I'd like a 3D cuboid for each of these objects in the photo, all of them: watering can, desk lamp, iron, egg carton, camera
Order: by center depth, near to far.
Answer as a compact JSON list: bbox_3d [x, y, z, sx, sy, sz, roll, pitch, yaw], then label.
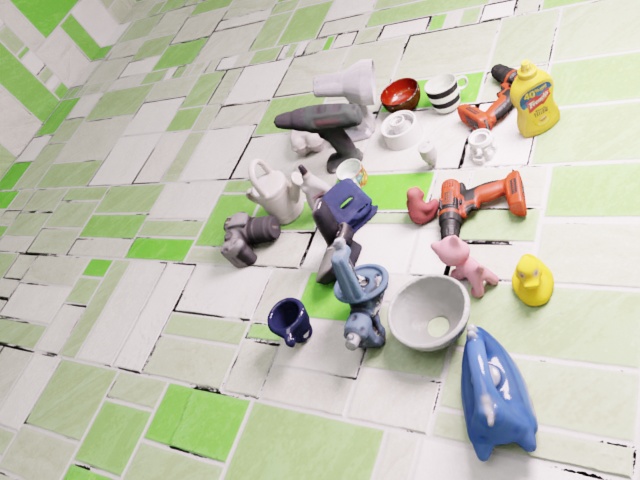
[{"bbox_3d":[0.283,0.232,0.984,0.118,0.142,0.258,-19,47,17],"label":"iron"},{"bbox_3d":[-0.121,-0.138,1.505,0.172,0.195,0.100,-25,45,12],"label":"watering can"},{"bbox_3d":[-0.183,-0.016,1.509,0.136,0.101,0.143,-8,51,26],"label":"camera"},{"bbox_3d":[0.082,-0.377,1.562,0.202,0.214,0.118,-13,49,23],"label":"desk lamp"},{"bbox_3d":[-0.030,-0.320,1.688,0.107,0.070,0.150,-13,49,23],"label":"egg carton"}]

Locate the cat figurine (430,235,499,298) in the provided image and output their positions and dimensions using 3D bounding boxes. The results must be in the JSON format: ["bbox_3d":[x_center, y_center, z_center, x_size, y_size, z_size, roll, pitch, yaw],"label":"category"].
[{"bbox_3d":[0.288,0.040,1.157,0.067,0.118,0.127,-43,44,-6],"label":"cat figurine"}]

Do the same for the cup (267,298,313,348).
[{"bbox_3d":[-0.055,0.197,1.257,0.091,0.095,0.117,-24,46,13],"label":"cup"}]

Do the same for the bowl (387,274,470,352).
[{"bbox_3d":[0.222,0.155,1.134,0.167,0.075,0.167,-17,47,20],"label":"bowl"}]

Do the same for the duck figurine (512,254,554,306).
[{"bbox_3d":[0.400,0.063,1.092,0.077,0.086,0.104,-13,49,23],"label":"duck figurine"}]

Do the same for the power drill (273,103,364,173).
[{"bbox_3d":[0.019,-0.276,1.522,0.229,0.209,0.075,-12,49,24],"label":"power drill"}]

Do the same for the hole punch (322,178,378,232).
[{"bbox_3d":[0.072,-0.085,1.415,0.109,0.091,0.100,-42,44,-6],"label":"hole punch"}]

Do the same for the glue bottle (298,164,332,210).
[{"bbox_3d":[-0.013,-0.130,1.446,0.078,0.174,0.037,-33,44,4],"label":"glue bottle"}]

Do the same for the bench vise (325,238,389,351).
[{"bbox_3d":[0.081,0.108,1.156,0.121,0.220,0.207,-22,46,15],"label":"bench vise"}]

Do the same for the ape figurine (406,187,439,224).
[{"bbox_3d":[0.227,-0.087,1.319,0.076,0.092,0.077,-48,45,-11],"label":"ape figurine"}]

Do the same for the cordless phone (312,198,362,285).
[{"bbox_3d":[0.012,0.005,1.310,0.093,0.186,0.147,-3,53,30],"label":"cordless phone"}]
